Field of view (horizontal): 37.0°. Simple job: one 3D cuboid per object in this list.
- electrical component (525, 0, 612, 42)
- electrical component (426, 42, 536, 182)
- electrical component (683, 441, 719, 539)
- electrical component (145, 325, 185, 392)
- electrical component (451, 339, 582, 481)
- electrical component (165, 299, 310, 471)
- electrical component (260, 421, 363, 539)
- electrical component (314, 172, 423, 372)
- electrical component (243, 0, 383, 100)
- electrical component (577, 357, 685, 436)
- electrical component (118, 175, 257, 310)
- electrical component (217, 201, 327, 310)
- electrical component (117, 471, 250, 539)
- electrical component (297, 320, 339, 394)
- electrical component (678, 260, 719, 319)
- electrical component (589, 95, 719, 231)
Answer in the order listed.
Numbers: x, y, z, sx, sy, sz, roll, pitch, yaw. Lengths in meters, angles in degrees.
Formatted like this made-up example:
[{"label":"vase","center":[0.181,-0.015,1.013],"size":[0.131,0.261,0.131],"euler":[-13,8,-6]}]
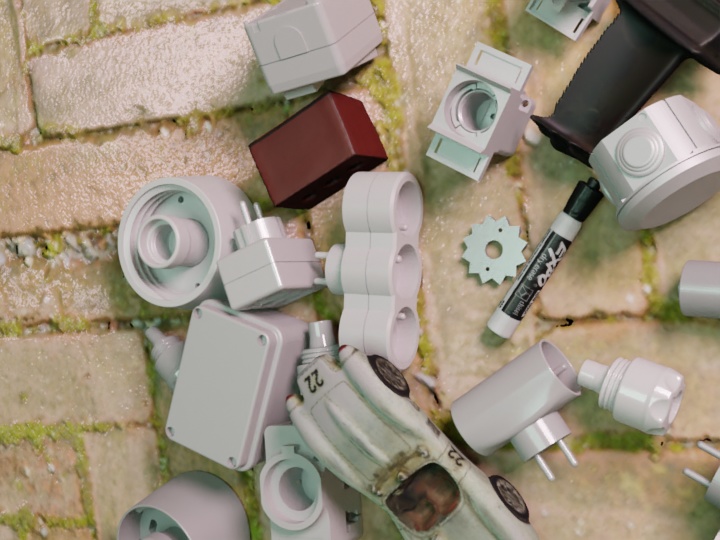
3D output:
[{"label":"electrical component","center":[0.138,-0.192,0.678],"size":[0.042,0.064,0.081],"euler":[38,107,23]},{"label":"electrical component","center":[0.083,-0.102,0.708],"size":[0.042,0.064,0.081],"euler":[31,104,25]},{"label":"electrical component","center":[0.229,0.129,0.637],"size":[0.074,0.052,0.138],"euler":[29,104,25]},{"label":"electrical component","center":[-0.147,0.068,0.847],"size":[0.061,0.035,0.035],"euler":[46,110,23]},{"label":"electrical component","center":[0.112,0.099,0.703],"size":[0.077,0.044,0.079],"euler":[-39,73,23]},{"label":"electrical component","center":[-0.091,0.083,0.801],"size":[0.078,0.057,0.113],"euler":[20,102,27]},{"label":"electrical component","center":[-0.035,0.154,0.775],"size":[0.050,0.056,0.089],"euler":[-5,88,28]},{"label":"electrical component","center":[0.000,0.000,0.758],"size":[0.074,0.052,0.138],"euler":[3,92,28]},{"label":"electrical component","center":[-0.027,-0.166,0.758],"size":[0.062,0.096,0.061],"euler":[-11,113,28]},{"label":"electrical component","center":[0.168,0.075,0.674],"size":[0.062,0.043,0.043],"euler":[20,99,28]},{"label":"electrical component","center":[-0.137,-0.021,0.826],"size":[0.108,0.060,0.108],"euler":[0,90,28]},{"label":"electrical component","center":[-0.070,-0.015,0.788],"size":[0.047,0.066,0.076],"euler":[-24,80,26]},{"label":"electrical component","center":[-0.139,0.214,0.840],"size":[0.099,0.064,0.099],"euler":[10,108,33]},{"label":"electrical component","center":[-0.025,0.068,0.777],"size":[0.043,0.043,0.062],"euler":[-12,83,28]},{"label":"electrical component","center":[0.226,0.013,0.646],"size":[0.065,0.044,0.044],"euler":[4,92,33]},{"label":"electrical component","center":[0.183,-0.063,0.647],"size":[0.080,0.080,0.051],"euler":[-36,69,23]}]
